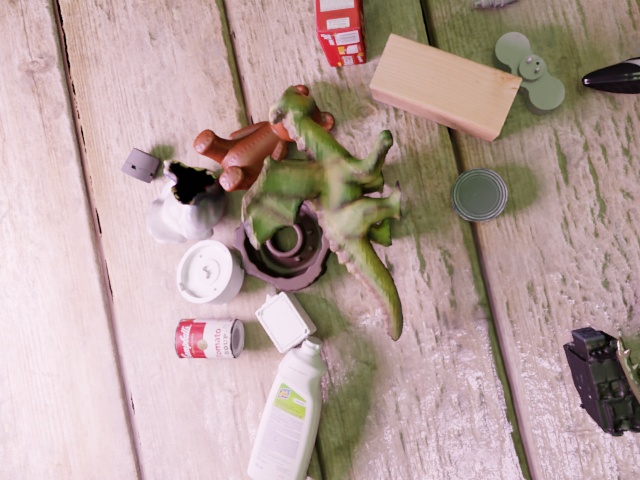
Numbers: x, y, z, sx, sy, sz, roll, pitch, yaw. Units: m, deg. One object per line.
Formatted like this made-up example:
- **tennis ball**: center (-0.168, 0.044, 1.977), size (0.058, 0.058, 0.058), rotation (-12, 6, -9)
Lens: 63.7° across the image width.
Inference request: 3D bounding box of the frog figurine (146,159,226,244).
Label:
- **frog figurine**: center (-0.232, -0.047, 0.888), size (0.124, 0.156, 0.139), rotation (-23, 59, -42)

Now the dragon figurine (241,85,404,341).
- **dragon figurine**: center (0.002, -0.039, 0.780), size (0.243, 0.412, 0.121), rotation (-4, -5, -12)
